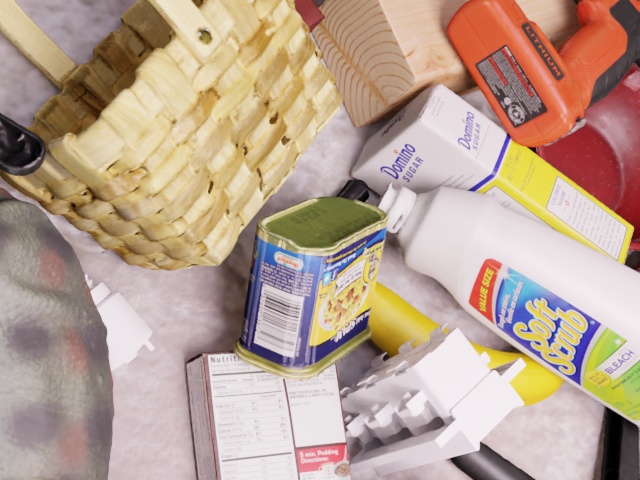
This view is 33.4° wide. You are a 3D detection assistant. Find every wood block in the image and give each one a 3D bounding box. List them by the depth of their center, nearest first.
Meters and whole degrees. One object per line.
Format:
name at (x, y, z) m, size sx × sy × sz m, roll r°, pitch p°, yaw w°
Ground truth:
wood block at (0.110, -0.161, 0.781) m, size 0.205 × 0.090 × 0.091 m, roll -21°, pitch 84°, yaw -29°

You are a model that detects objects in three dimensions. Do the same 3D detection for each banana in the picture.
banana at (0.098, 0.076, 0.735) m, size 0.197 × 0.037 × 0.069 m, roll 18°, pitch 44°, yaw -23°

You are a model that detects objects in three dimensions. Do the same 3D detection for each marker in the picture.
marker at (-0.005, 0.001, 0.715) m, size 0.020 × 0.020 × 0.121 m, roll 45°, pitch 61°, yaw -7°

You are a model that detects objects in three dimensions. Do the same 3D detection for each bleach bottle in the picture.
bleach bottle at (0.147, 0.038, 0.713) m, size 0.251 × 0.103 × 0.068 m, roll 29°, pitch 53°, yaw -2°

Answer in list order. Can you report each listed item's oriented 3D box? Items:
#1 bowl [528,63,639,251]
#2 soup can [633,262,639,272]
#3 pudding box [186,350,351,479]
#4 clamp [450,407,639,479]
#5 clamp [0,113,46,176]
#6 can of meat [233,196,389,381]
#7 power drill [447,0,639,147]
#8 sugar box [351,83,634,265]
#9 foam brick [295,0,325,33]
bowl at (0.215, -0.063, 0.820) m, size 0.161 × 0.055 × 0.162 m, roll 8°, pitch 71°, yaw -24°
soup can at (0.271, 0.035, 0.810) m, size 0.102 × 0.069 × 0.068 m, roll -40°, pitch 94°, yaw -30°
pudding box at (-0.030, 0.122, 0.654) m, size 0.089 × 0.039 × 0.113 m, roll -1°, pitch 73°, yaw -25°
clamp at (0.182, 0.200, 0.713) m, size 0.164 × 0.036 × 0.210 m, roll -5°, pitch 61°, yaw -24°
clamp at (-0.215, -0.081, 0.567) m, size 0.039 × 0.172 × 0.120 m, roll -42°, pitch 116°, yaw -31°
can of meat at (-0.003, 0.025, 0.648) m, size 0.057 × 0.084 × 0.101 m, roll 20°, pitch 24°, yaw 24°
power drill at (0.175, -0.160, 0.724) m, size 0.187 × 0.057 × 0.184 m, roll -33°, pitch 90°, yaw -30°
sugar box at (0.119, -0.028, 0.741) m, size 0.176 × 0.093 × 0.048 m, roll 37°, pitch 56°, yaw -12°
foam brick at (-0.048, -0.158, 0.725) m, size 0.051 × 0.053 × 0.078 m, roll -43°, pitch 96°, yaw -30°
